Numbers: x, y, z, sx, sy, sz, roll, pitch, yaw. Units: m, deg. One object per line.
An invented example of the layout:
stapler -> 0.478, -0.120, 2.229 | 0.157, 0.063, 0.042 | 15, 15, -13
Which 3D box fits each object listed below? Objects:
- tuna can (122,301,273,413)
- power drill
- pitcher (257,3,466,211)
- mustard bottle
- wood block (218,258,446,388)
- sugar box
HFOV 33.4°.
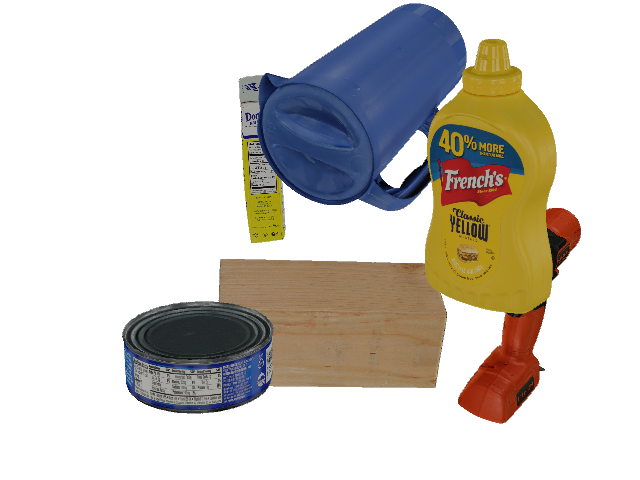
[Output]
tuna can -> -0.070, 0.066, 0.613 | 0.086, 0.034, 0.086 | 0, 18, 0
power drill -> 0.181, 0.075, 0.999 | 0.057, 0.188, 0.184 | 24, 31, 25
pitcher -> 0.061, -0.142, 1.094 | 0.145, 0.149, 0.242 | 8, 37, 34
mustard bottle -> 0.121, -0.048, 0.765 | 0.096, 0.192, 0.058 | 19, 30, 40
wood block -> 0.006, 0.079, 1.012 | 0.206, 0.090, 0.091 | 1, 30, -5
sugar box -> -0.070, -0.095, 1.247 | 0.048, 0.176, 0.093 | -7, 26, -3
